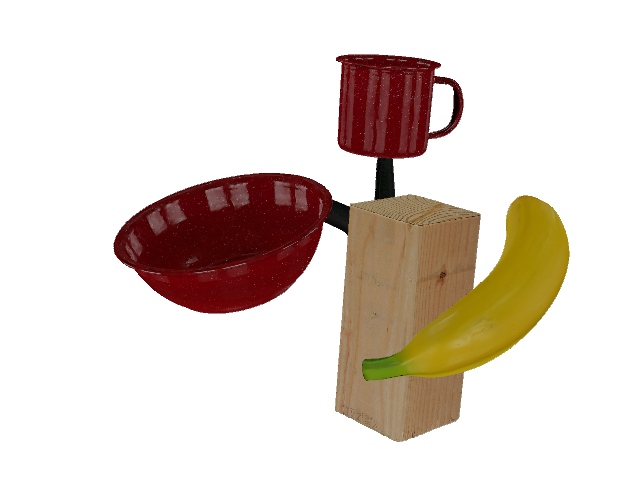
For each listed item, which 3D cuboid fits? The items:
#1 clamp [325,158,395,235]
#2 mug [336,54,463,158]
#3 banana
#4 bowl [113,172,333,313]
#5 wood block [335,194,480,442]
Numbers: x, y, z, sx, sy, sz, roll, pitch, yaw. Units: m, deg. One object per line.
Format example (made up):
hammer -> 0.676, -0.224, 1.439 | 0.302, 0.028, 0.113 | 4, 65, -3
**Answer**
clamp -> 0.052, -0.018, 1.211 | 0.164, 0.210, 0.036 | -14, -38, -24
mug -> 0.070, -0.120, 0.955 | 0.117, 0.081, 0.093 | 1, 16, -8
banana -> 0.100, 0.022, 0.598 | 0.070, 0.037, 0.197 | 15, 35, 31
bowl -> -0.065, 0.007, 0.782 | 0.162, 0.055, 0.162 | -10, 25, 5
wood block -> 0.081, 0.070, 1.005 | 0.090, 0.206, 0.090 | -10, 21, -42
